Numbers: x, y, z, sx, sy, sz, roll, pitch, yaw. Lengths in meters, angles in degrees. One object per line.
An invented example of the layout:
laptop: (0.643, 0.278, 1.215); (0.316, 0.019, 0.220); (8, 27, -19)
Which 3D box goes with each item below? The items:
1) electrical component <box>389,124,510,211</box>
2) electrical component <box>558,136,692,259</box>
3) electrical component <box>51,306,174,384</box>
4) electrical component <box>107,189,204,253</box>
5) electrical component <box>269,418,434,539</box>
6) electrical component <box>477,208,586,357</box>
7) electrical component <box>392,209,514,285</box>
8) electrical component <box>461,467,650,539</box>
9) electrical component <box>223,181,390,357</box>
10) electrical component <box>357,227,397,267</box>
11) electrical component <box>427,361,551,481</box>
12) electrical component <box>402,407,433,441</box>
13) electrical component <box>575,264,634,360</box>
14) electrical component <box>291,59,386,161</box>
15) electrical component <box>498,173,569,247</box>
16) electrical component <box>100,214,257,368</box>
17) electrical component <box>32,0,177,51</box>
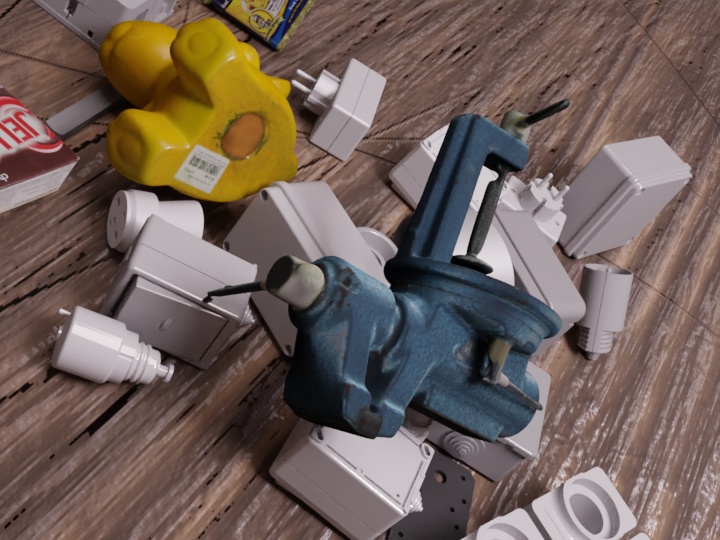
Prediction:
electrical component: (0.081, -0.071, 0.954); (0.096, 0.061, 0.062); (50, 42, 2)
electrical component: (0.248, -0.071, 1.041); (0.109, 0.108, 0.056); (-14, 60, -45)
electrical component: (-0.154, 0.051, 0.667); (0.078, 0.040, 0.040); (23, 42, -19)
electrical component: (-0.143, -0.031, 0.750); (0.055, 0.045, 0.045); (9, 48, -31)
electrical component: (-0.002, 0.130, 0.698); (0.096, 0.061, 0.061); (40, 39, -6)
electrical component: (0.121, 0.012, 0.889); (0.057, 0.078, 0.113); (0, 53, -41)
electrical component: (0.068, -0.001, 0.846); (0.064, 0.099, 0.099); (-1, 54, -31)
electrical component: (0.126, 0.210, 0.714); (0.186, 0.060, 0.105); (-13, 64, -45)
electrical component: (-0.040, -0.001, 0.776); (0.057, 0.078, 0.113); (-10, 60, -46)
electrical component: (0.000, 0.000, 0.829); (0.055, 0.047, 0.055); (21, 43, -21)
electrical component: (0.089, 0.098, 0.805); (0.100, 0.048, 0.099); (33, 40, -8)
electrical component: (0.034, 0.105, 0.745); (0.035, 0.061, 0.035); (21, 43, -21)
electrical component: (0.210, 0.038, 0.940); (0.043, 0.081, 0.043); (8, 11, -2)
electrical component: (-0.026, -0.152, 0.952); (0.076, 0.047, 0.083); (30, 40, -11)
electrical component: (0.160, -0.057, 0.984); (0.066, 0.076, 0.047); (36, 40, -4)
electrical component: (-0.115, 0.021, 0.709); (0.096, 0.061, 0.061); (27, 41, -15)
electrical component: (-0.244, -0.273, 0.887); (0.186, 0.060, 0.105); (38, 39, -2)
